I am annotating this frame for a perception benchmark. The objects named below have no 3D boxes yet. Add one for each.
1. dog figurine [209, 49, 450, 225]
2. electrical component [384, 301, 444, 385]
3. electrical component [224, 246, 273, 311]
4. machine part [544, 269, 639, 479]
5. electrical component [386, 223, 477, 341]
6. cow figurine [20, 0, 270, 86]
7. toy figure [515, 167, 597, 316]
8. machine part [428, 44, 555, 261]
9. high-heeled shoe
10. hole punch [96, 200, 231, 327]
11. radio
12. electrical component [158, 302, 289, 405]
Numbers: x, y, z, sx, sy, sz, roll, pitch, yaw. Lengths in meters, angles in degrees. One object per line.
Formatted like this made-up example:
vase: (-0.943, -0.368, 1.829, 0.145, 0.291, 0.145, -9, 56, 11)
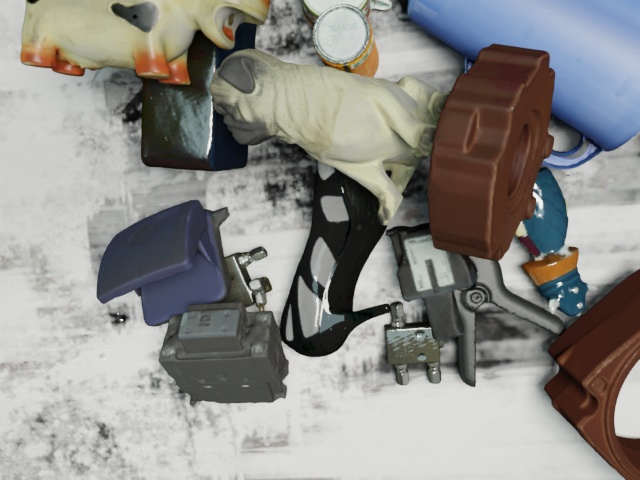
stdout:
dog figurine: (0.014, -0.123, 0.490, 0.191, 0.172, 0.121, 30, 114, 4)
electrical component: (0.104, 0.113, 0.591, 0.063, 0.021, 0.094, -6, 94, 7)
electrical component: (-0.100, 0.057, 0.597, 0.102, 0.045, 0.078, -15, 95, 8)
machine part: (0.345, 0.141, 0.519, 0.201, 0.087, 0.201, -44, 100, 7)
electrical component: (0.118, 0.035, 0.538, 0.075, 0.048, 0.119, -19, 89, 21)
cow figurine: (-0.135, -0.191, 0.427, 0.195, 0.085, 0.127, 4, 103, 7)
toy figure: (0.234, 0.004, 0.549, 0.064, 0.058, 0.154, -17, 98, 13)
machine part: (0.147, -0.069, 0.449, 0.056, 0.179, 0.179, 17, 98, 30)
high-heeled shoe: (-0.001, -0.002, 0.583, 0.145, 0.086, 0.248, -19, 75, 37)
hole punch: (-0.167, 0.017, 0.564, 0.142, 0.092, 0.116, -24, 62, 12)
radio: (-0.113, -0.183, 0.531, 0.073, 0.131, 0.229, 6, 97, 7)
electrical component: (-0.099, 0.120, 0.563, 0.115, 0.058, 0.134, -6, 137, 7)
